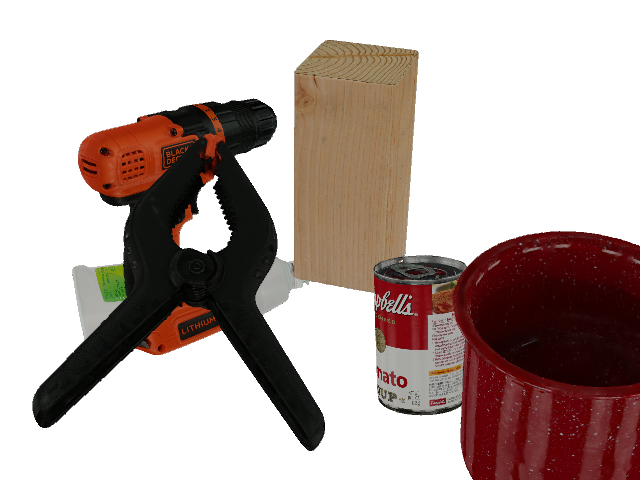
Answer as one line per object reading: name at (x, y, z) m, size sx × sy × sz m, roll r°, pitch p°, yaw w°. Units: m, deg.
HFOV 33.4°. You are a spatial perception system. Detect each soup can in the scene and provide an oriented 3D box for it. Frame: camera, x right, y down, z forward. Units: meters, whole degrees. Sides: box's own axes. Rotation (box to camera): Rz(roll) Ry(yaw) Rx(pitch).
soup can at (0.074, 0.068, 0.782) m, size 0.068 × 0.102 × 0.068 m, roll -2°, pitch 14°, yaw 0°

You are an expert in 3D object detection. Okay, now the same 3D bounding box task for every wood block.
wood block at (0.031, -0.066, 0.972) m, size 0.091 × 0.206 × 0.090 m, roll 10°, pitch 31°, yaw 16°

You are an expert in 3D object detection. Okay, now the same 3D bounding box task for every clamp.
clamp at (-0.066, 0.030, 0.648) m, size 0.164 × 0.210 × 0.036 m, roll 12°, pitch -31°, yaw -2°

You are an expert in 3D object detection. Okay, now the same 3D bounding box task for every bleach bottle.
bleach bottle at (-0.139, 0.053, 1.170) m, size 0.250 × 0.068 × 0.103 m, roll -11°, pitch 37°, yaw -12°

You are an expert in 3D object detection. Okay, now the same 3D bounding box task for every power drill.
power drill at (-0.106, -0.015, 0.856) m, size 0.184 × 0.188 × 0.057 m, roll -20°, pitch 28°, yaw -41°

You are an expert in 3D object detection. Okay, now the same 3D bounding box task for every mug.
mug at (0.108, 0.057, 0.409) m, size 0.117 × 0.081 × 0.093 m, roll 8°, pitch 38°, yaw 13°
